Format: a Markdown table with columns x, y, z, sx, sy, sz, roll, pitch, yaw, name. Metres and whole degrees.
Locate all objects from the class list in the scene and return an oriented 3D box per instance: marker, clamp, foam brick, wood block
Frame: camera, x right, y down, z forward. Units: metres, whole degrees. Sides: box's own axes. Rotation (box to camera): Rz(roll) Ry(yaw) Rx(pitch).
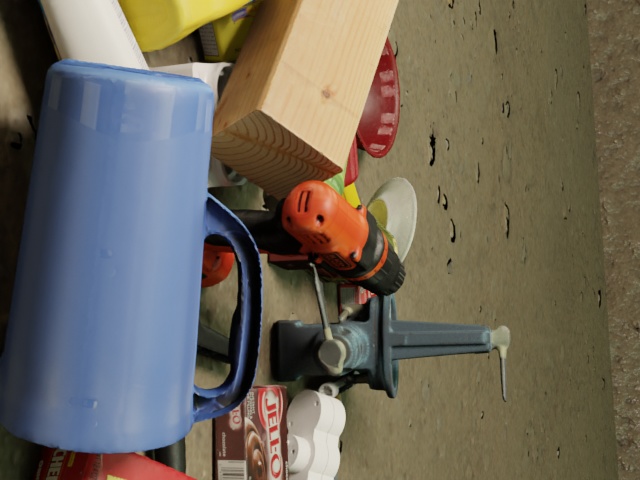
| x | y | z | sx | sy | sz | roll | pitch | yaw | name |
| --- | --- | --- | --- | --- | --- | --- | --- | --- | --- |
| 0.029 | 0.162 | 1.213 | 0.121 | 0.020 | 0.020 | -9 | 96 | -68 | marker |
| -0.127 | 0.092 | 0.889 | 0.210 | 0.036 | 0.164 | 65 | 33 | -37 | clamp |
| -0.007 | 0.001 | 1.110 | 0.053 | 0.078 | 0.051 | 27 | 62 | -62 | foam brick |
| -0.011 | -0.150 | 0.903 | 0.090 | 0.090 | 0.206 | 34 | 56 | -25 | wood block |

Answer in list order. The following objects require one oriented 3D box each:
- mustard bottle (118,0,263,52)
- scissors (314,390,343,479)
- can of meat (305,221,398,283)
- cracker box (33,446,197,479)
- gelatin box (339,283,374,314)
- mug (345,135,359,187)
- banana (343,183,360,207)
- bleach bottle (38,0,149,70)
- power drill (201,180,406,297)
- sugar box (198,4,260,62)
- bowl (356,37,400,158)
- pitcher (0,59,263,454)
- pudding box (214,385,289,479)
| x | y | z | sx | sy | sz | roll | pitch | yaw | name |
| --- | --- | --- | --- | --- | --- | --- | --- | --- | --- |
| -0.093 | -0.209 | 0.883 | 0.191 | 0.096 | 0.058 | -40 | 119 | -49 | mustard bottle |
| 0.016 | 0.249 | 1.216 | 0.096 | 0.016 | 0.202 | -54 | 136 | -55 | scissors |
| 0.029 | 0.013 | 1.180 | 0.102 | 0.084 | 0.057 | 39 | 54 | -59 | can of meat |
| -0.122 | 0.256 | 0.777 | 0.213 | 0.072 | 0.164 | 35 | 55 | -37 | cracker box |
| 0.051 | 0.093 | 1.286 | 0.073 | 0.030 | 0.089 | -5 | 93 | -66 | gelatin box |
| -0.011 | -0.095 | 1.108 | 0.117 | 0.093 | 0.081 | -26 | 119 | -40 | mug |
| 0.018 | -0.073 | 1.215 | 0.198 | 0.037 | 0.069 | 70 | 4 | -48 | banana |
| -0.171 | -0.163 | 0.769 | 0.103 | 0.068 | 0.251 | -126 | -165 | -68 | bleach bottle |
| -0.034 | 0.006 | 0.920 | 0.184 | 0.188 | 0.057 | 43 | 48 | -55 | power drill |
| -0.075 | -0.259 | 0.973 | 0.093 | 0.048 | 0.176 | -22 | 114 | -27 | sugar box |
| 0.042 | -0.175 | 1.256 | 0.161 | 0.055 | 0.162 | -2 | 90 | -65 | bowl |
| -0.126 | 0.009 | 0.707 | 0.149 | 0.145 | 0.243 | -5 | 106 | -56 | pitcher |
| -0.064 | 0.196 | 1.017 | 0.089 | 0.039 | 0.113 | 10 | 79 | -65 | pudding box |
